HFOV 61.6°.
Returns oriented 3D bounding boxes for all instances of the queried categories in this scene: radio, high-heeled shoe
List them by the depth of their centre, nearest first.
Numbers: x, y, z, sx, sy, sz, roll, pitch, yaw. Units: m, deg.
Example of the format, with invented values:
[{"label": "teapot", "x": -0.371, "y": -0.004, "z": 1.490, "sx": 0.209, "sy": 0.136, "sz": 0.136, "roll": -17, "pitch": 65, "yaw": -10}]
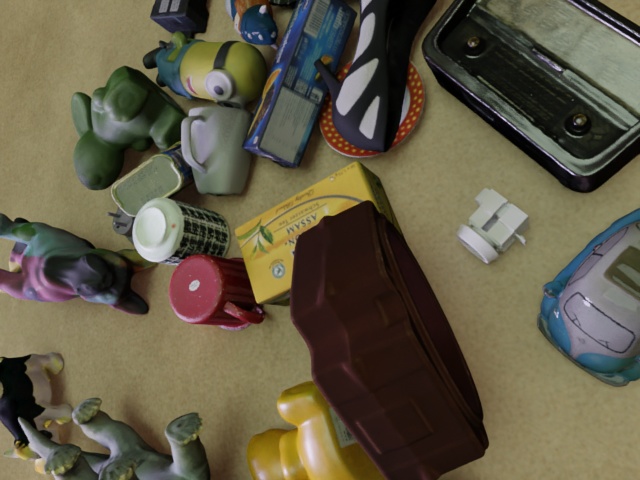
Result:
[{"label": "radio", "x": 0.216, "y": -0.160, "z": 0.516, "sx": 0.131, "sy": 0.073, "sz": 0.230, "roll": -47, "pitch": 63, "yaw": 12}, {"label": "high-heeled shoe", "x": 0.098, "y": -0.213, "z": 0.565, "sx": 0.248, "sy": 0.086, "sz": 0.145, "roll": -44, "pitch": 65, "yaw": 13}]

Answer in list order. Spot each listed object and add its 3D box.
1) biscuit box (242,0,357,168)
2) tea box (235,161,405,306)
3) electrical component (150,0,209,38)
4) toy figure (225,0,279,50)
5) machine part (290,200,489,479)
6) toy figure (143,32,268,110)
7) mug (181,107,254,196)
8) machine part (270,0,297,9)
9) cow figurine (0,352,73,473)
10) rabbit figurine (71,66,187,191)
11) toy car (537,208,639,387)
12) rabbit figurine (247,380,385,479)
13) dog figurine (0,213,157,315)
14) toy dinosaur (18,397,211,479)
[{"label": "biscuit box", "x": -0.026, "y": -0.191, "z": 0.643, "sx": 0.063, "sy": 0.059, "sz": 0.202, "roll": 19, "pitch": 87, "yaw": 64}, {"label": "tea box", "x": -0.001, "y": -0.002, "z": 0.601, "sx": 0.170, "sy": 0.068, "sz": 0.098, "roll": -29, "pitch": 68, "yaw": 19}, {"label": "electrical component", "x": -0.204, "y": -0.326, "z": 0.781, "sx": 0.075, "sy": 0.047, "sz": 0.119, "roll": 14, "pitch": 85, "yaw": 30}, {"label": "toy figure", "x": -0.087, "y": -0.287, "z": 0.684, "sx": 0.058, "sy": 0.064, "sz": 0.155, "roll": -37, "pitch": 43, "yaw": 18}, {"label": "machine part", "x": 0.061, "y": 0.081, "z": 0.460, "sx": 0.087, "sy": 0.201, "sz": 0.200, "roll": -28, "pitch": 113, "yaw": 12}, {"label": "toy figure", "x": -0.153, "y": -0.229, "z": 0.718, "sx": 0.180, "sy": 0.082, "sz": 0.089, "roll": 23, "pitch": 93, "yaw": 31}, {"label": "mug", "x": -0.129, "y": -0.108, "z": 0.672, "sx": 0.081, "sy": 0.109, "sz": 0.107, "roll": 1, "pitch": 94, "yaw": 23}, {"label": "machine part", "x": 0.000, "y": -0.326, "z": 0.680, "sx": 0.139, "sy": 0.039, "sz": 0.084, "roll": 21, "pitch": 85, "yaw": 32}, {"label": "cow figurine", "x": -0.405, "y": 0.242, "z": 0.748, "sx": 0.068, "sy": 0.098, "sz": 0.167, "roll": -27, "pitch": 69, "yaw": 14}, {"label": "rabbit figurine", "x": -0.295, "y": -0.156, "z": 0.753, "sx": 0.170, "sy": 0.121, "sz": 0.159, "roll": -50, "pitch": 56, "yaw": 9}, {"label": "toy car", "x": 0.258, "y": 0.041, "z": 0.440, "sx": 0.109, "sy": 0.103, "sz": 0.161, "roll": 44, "pitch": 103, "yaw": 26}, {"label": "rabbit figurine", "x": -0.002, "y": 0.227, "z": 0.551, "sx": 0.173, "sy": 0.122, "sz": 0.162, "roll": -28, "pitch": 78, "yaw": 35}, {"label": "dog figurine", "x": -0.339, "y": 0.042, "z": 0.756, "sx": 0.219, "sy": 0.191, "sz": 0.108, "roll": 13, "pitch": 82, "yaw": -5}, {"label": "toy dinosaur", "x": -0.204, "y": 0.292, "z": 0.620, "sx": 0.405, "sy": 0.131, "sz": 0.192, "roll": -1, "pitch": 116, "yaw": 43}]
